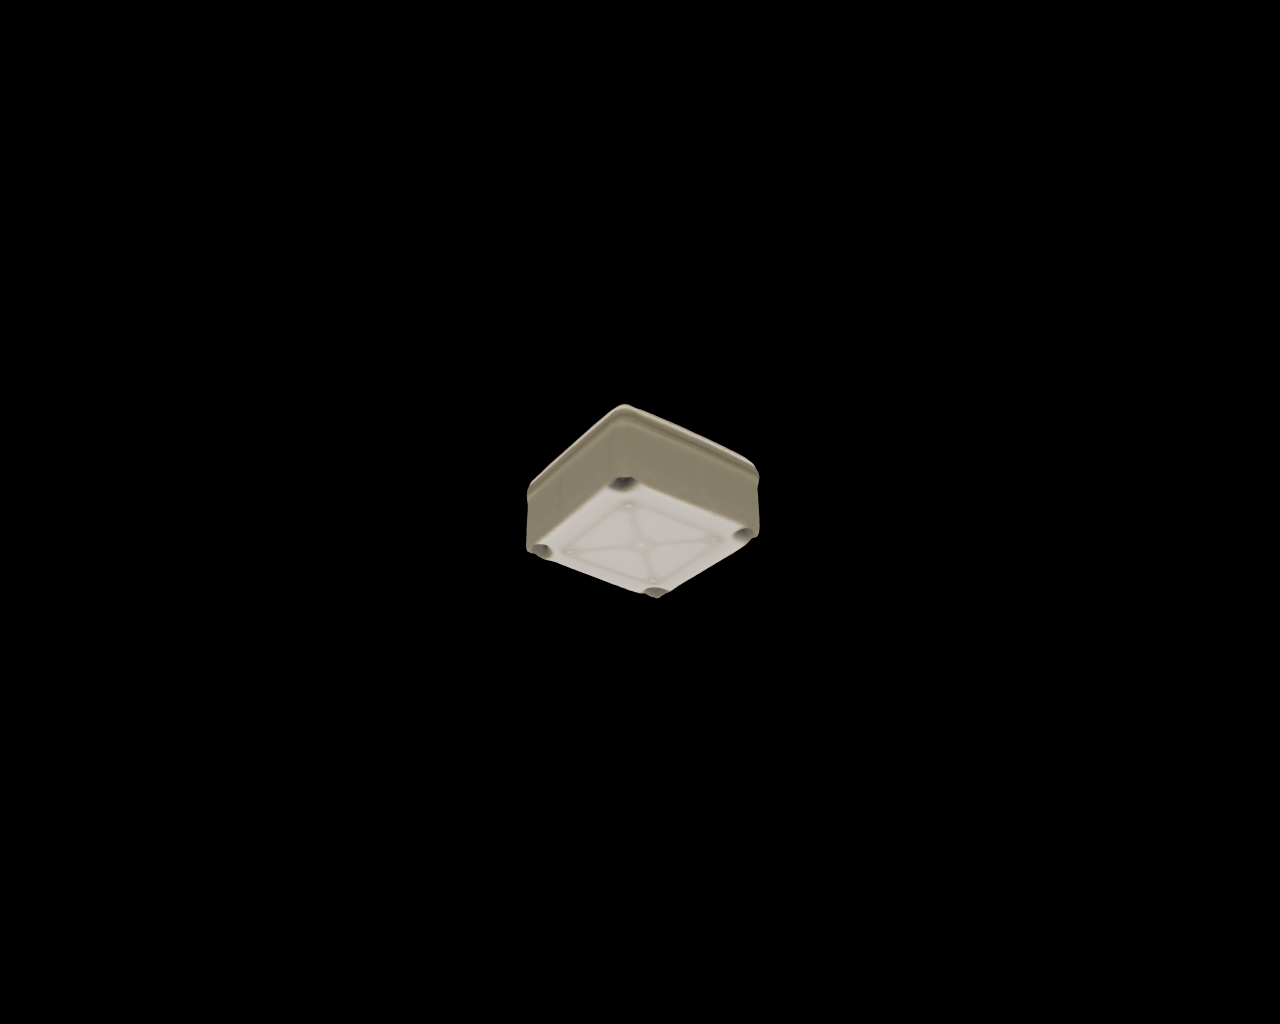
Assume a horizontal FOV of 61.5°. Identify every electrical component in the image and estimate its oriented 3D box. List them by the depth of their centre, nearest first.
[{"bbox_3d":[0.001,-0.003,0.650,0.109,0.056,0.108,22,-39,-30],"label":"electrical component"}]
